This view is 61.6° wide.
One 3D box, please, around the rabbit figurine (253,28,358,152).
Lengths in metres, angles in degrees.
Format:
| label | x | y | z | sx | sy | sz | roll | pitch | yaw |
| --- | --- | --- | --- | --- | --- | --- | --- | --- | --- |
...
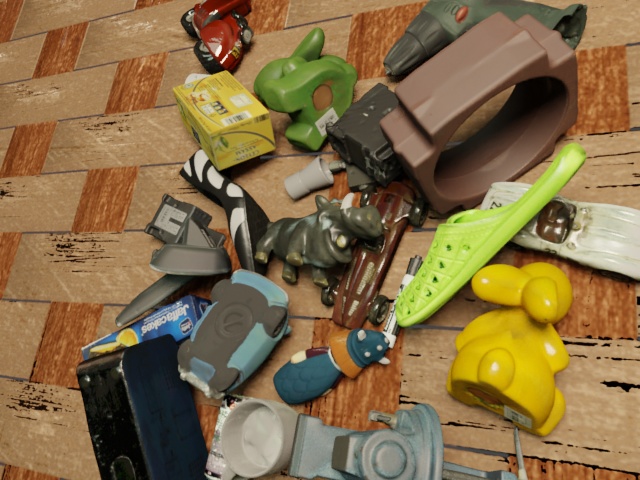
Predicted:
| label | x | y | z | sx | sy | sz | roll | pitch | yaw |
| --- | --- | --- | --- | --- | --- | --- | --- | --- | --- |
| rabbit figurine | -0.035 | -0.238 | 0.800 | 0.159 | 0.121 | 0.170 | -50 | 44 | -4 |

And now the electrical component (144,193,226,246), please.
| label | x | y | z | sx | sy | sz | roll | pitch | yaw |
| --- | --- | --- | --- | --- | --- | --- | --- | --- | --- |
| electrical component | -0.206 | -0.017 | 0.830 | 0.119 | 0.047 | 0.075 | 26 | 84 | 31 |

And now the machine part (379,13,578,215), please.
| label | x | y | z | sx | sy | sz | roll | pitch | yaw |
| --- | --- | --- | --- | --- | --- | --- | --- | --- | --- |
| machine part | 0.181 | -0.135 | 0.610 | 0.201 | 0.200 | 0.087 | -37 | 58 | 8 |

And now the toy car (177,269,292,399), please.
| label | x | y | z | sx | sy | sz | roll | pitch | yaw |
| --- | --- | --- | --- | --- | --- | --- | --- | --- | --- |
| toy car | -0.101 | 0.129 | 0.695 | 0.109 | 0.102 | 0.161 | 22 | 71 | 27 |

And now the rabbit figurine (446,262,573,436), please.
| label | x | y | z | sx | sy | sz | roll | pitch | yaw |
| --- | --- | --- | --- | --- | --- | --- | --- | --- | --- |
| rabbit figurine | 0.205 | 0.089 | 0.562 | 0.122 | 0.162 | 0.173 | 19 | 62 | 41 |

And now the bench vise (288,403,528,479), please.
| label | x | y | z | sx | sy | sz | roll | pitch | yaw |
| --- | --- | --- | --- | --- | --- | --- | --- | --- | --- |
| bench vise | 0.093 | 0.236 | 0.548 | 0.241 | 0.223 | 0.129 | 13 | 56 | -5 |

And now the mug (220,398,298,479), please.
| label | x | y | z | sx | sy | sz | roll | pitch | yaw |
| --- | --- | --- | --- | --- | --- | --- | --- | --- | --- |
| mug | -0.061 | 0.242 | 0.634 | 0.081 | 0.107 | 0.109 | 34 | 91 | 31 |

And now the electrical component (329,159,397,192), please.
| label | x | y | z | sx | sy | sz | roll | pitch | yaw |
| --- | --- | --- | --- | --- | --- | --- | --- | --- | --- |
| electrical component | 0.059 | -0.097 | 0.752 | 0.094 | 0.021 | 0.063 | -9 | 68 | 13 |

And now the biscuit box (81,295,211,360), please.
| label | x | y | z | sx | sy | sz | roll | pitch | yaw |
| --- | --- | --- | --- | --- | --- | --- | --- | --- | --- |
| biscuit box | -0.244 | 0.147 | 0.777 | 0.203 | 0.062 | 0.059 | -28 | 64 | 13 |

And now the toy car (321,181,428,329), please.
| label | x | y | z | sx | sy | sz | roll | pitch | yaw |
| --- | --- | --- | --- | --- | --- | --- | --- | --- | --- |
| toy car | 0.068 | 0.016 | 0.692 | 0.089 | 0.053 | 0.202 | 20 | 80 | 26 |

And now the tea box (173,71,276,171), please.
| label | x | y | z | sx | sy | sz | roll | pitch | yaw |
| --- | --- | --- | --- | --- | --- | --- | --- | --- | --- |
| tea box | -0.148 | -0.185 | 0.818 | 0.098 | 0.068 | 0.170 | -23 | 44 | -16 |

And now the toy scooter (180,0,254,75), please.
| label | x | y | z | sx | sy | sz | roll | pitch | yaw |
| --- | --- | --- | --- | --- | --- | --- | --- | --- | --- |
| toy scooter | -0.164 | -0.372 | 0.930 | 0.135 | 0.075 | 0.184 | -33 | 57 | 8 |

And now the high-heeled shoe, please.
| label | x | y | z | sx | sy | sz | roll | pitch | yaw |
| --- | --- | --- | --- | --- | --- | --- | --- | --- | --- |
| high-heeled shoe | -0.151 | -0.038 | 0.796 | 0.145 | 0.086 | 0.249 | -16 | 60 | 20 |

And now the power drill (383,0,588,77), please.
| label | x | y | z | sx | sy | sz | roll | pitch | yaw |
| --- | --- | --- | --- | --- | --- | --- | --- | --- | --- |
| power drill | 0.225 | -0.276 | 0.721 | 0.232 | 0.085 | 0.208 | -49 | 52 | -2 |

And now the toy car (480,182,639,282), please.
| label | x | y | z | sx | sy | sz | roll | pitch | yaw |
| --- | --- | --- | --- | --- | --- | --- | --- | --- | --- |
| toy car | 0.280 | -0.012 | 0.603 | 0.202 | 0.056 | 0.073 | 19 | 80 | 29 |

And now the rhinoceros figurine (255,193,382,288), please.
| label | x | y | z | sx | sy | sz | roll | pitch | yaw |
| --- | --- | --- | --- | --- | --- | --- | --- | --- | --- |
| rhinoceros figurine | -0.001 | -0.002 | 0.684 | 0.190 | 0.073 | 0.112 | -10 | 48 | 49 |

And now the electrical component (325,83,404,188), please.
| label | x | y | z | sx | sy | sz | roll | pitch | yaw |
| --- | --- | --- | --- | --- | --- | --- | --- | --- | --- |
| electrical component | 0.093 | -0.150 | 0.720 | 0.134 | 0.058 | 0.115 | -41 | 55 | -14 |

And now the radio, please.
| label | x | y | z | sx | sy | sz | roll | pitch | yaw |
| --- | --- | --- | --- | --- | --- | --- | --- | --- | --- |
| radio | -0.207 | 0.239 | 0.656 | 0.073 | 0.131 | 0.229 | -21 | 82 | 13 |

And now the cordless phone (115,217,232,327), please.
| label | x | y | z | sx | sy | sz | roll | pitch | yaw |
| --- | --- | --- | --- | --- | --- | --- | --- | --- | --- |
| cordless phone | -0.213 | 0.058 | 0.731 | 0.184 | 0.146 | 0.088 | -39 | 95 | -6 |

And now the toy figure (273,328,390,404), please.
| label | x | y | z | sx | sy | sz | roll | pitch | yaw |
| --- | --- | --- | --- | --- | --- | --- | --- | --- | --- |
| toy figure | 0.015 | 0.148 | 0.659 | 0.154 | 0.064 | 0.058 | -31 | 48 | 12 |
